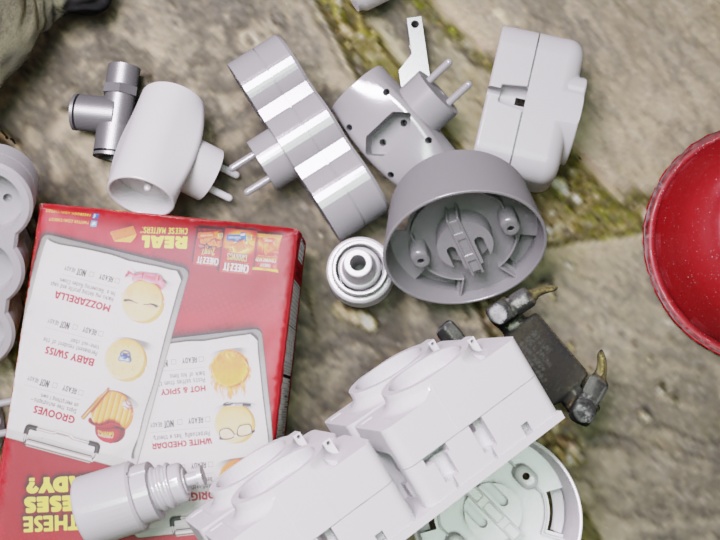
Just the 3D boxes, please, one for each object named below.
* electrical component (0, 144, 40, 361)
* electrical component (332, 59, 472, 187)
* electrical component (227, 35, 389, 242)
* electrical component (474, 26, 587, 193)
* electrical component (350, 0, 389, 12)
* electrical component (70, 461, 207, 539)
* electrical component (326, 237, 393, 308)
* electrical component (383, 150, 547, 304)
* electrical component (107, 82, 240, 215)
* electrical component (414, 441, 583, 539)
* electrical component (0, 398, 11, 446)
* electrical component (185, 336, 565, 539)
[{"bbox_3d":[-0.236,-0.014,0.685,0.052,0.073,0.138,9,111,-14],"label":"electrical component"},{"bbox_3d":[0.036,-0.100,0.689,0.079,0.043,0.077,-42,88,17],"label":"electrical component"},{"bbox_3d":[-0.048,-0.076,0.694,0.074,0.052,0.138,-33,82,-2],"label":"electrical component"},{"bbox_3d":[0.109,-0.101,0.690,0.059,0.053,0.095,13,83,4],"label":"electrical component"},{"bbox_3d":[0.015,-0.202,0.713,0.055,0.045,0.045,-26,82,-1],"label":"electrical component"},{"bbox_3d":[-0.125,0.127,0.604,0.078,0.040,0.040,-17,82,1],"label":"electrical component"},{"bbox_3d":[0.000,0.000,0.676,0.043,0.062,0.043,0,82,2],"label":"electrical component"},{"bbox_3d":[0.063,-0.023,0.657,0.099,0.064,0.099,0,126,0],"label":"electrical component"},{"bbox_3d":[-0.115,-0.070,0.697,0.079,0.043,0.077,26,57,-23],"label":"electrical component"},{"bbox_3d":[0.081,0.146,0.651,0.099,0.064,0.099,0,81,3],"label":"electrical component"},{"bbox_3d":[-0.253,0.099,0.682,0.079,0.044,0.077,-11,82,2],"label":"electrical component"},{"bbox_3d":[0.003,0.105,0.587,0.186,0.105,0.060,-33,96,-19],"label":"electrical component"}]
